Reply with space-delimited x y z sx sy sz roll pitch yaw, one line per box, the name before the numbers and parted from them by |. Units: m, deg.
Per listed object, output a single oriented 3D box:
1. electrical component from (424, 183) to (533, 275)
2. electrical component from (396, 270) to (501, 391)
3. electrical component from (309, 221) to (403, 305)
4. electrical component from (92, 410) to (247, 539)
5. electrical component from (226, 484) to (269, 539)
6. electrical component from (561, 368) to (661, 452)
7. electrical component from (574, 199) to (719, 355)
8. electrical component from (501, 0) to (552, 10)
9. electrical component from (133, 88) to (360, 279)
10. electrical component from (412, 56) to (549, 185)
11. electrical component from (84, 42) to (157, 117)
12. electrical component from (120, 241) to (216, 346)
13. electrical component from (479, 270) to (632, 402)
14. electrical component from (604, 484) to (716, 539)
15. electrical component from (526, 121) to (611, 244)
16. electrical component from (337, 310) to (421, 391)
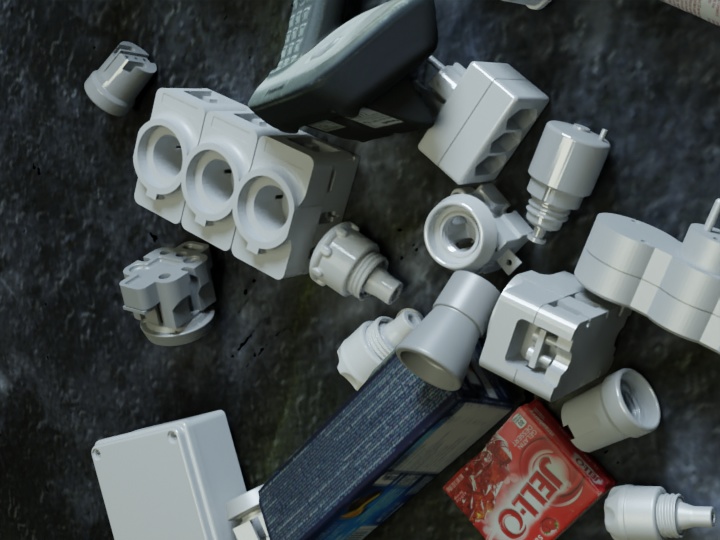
electrical component | 0.072 -0.024 0.671 0.066 0.055 0.048 52 121 17
electrical component | 0.056 0.033 0.641 0.044 0.044 0.065 21 66 31
electrical component | 0.000 0.000 0.732 0.062 0.048 0.048 34 115 18
electrical component | -0.148 0.175 0.852 0.109 0.056 0.108 -17 87 35
electrical component | -0.070 0.192 0.806 0.066 0.048 0.055 -29 78 12
electrical component | 0.150 0.085 0.645 0.046 0.040 0.040 -35 77 40
electrical component | 0.193 -0.002 0.593 0.138 0.052 0.073 30 112 28
electrical component | 0.104 -0.226 0.618 0.109 0.056 0.108 -39 75 32
electrical component | -0.087 -0.065 0.771 0.150 0.062 0.089 27 112 29
electrical component | 0.064 -0.103 0.670 0.077 0.047 0.065 45 119 21
electrical component | -0.186 -0.150 0.841 0.046 0.040 0.040 -44 72 24
electrical component | -0.143 0.021 0.819 0.058 0.078 0.057 11 122 33
electrical component | 0.113 0.035 0.631 0.056 0.089 0.050 26 111 29
electrical component | 0.178 0.145 0.637 0.061 0.035 0.035 -6 94 33
electrical component | 0.119 -0.053 0.643 0.040 0.040 0.078 30 114 27
electrical component | 0.016 0.052 0.728 0.062 0.043 0.043 -45 72 30
